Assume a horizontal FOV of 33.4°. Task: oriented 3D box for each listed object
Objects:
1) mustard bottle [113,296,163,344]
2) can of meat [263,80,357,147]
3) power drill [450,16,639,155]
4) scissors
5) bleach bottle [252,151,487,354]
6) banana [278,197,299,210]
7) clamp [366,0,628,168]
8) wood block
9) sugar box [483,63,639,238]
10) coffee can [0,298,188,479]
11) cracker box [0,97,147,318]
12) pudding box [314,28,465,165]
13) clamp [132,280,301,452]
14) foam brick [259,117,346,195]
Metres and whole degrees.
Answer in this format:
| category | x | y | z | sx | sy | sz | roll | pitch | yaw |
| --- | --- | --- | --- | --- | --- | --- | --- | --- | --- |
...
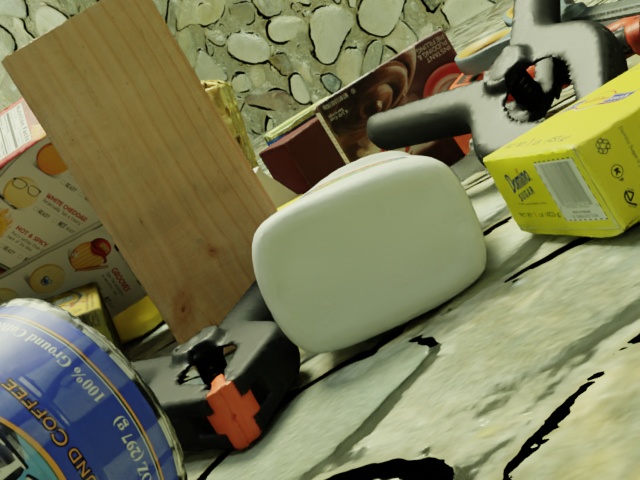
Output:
| category | x | y | z | sx | sy | sz | roll | pitch | yaw |
| --- | --- | --- | --- | --- | --- | --- | --- | --- | --- |
| mustard bottle | -0.200 | 0.066 | 0.912 | 0.192 | 0.058 | 0.096 | -22 | 19 | 46 |
| can of meat | 0.013 | -0.080 | 0.935 | 0.102 | 0.084 | 0.057 | -33 | 10 | -15 |
| power drill | 0.174 | -0.115 | 0.690 | 0.188 | 0.057 | 0.184 | -24 | 12 | 31 |
| scissors | 0.137 | -0.126 | 0.655 | 0.096 | 0.016 | 0.202 | -34 | 15 | 6 |
| bleach bottle | 0.020 | -0.009 | 0.576 | 0.102 | 0.068 | 0.251 | -23 | 7 | 2 |
| banana | -0.011 | -0.005 | 0.766 | 0.198 | 0.037 | 0.069 | -32 | 27 | 5 |
| clamp | 0.104 | -0.081 | 0.595 | 0.165 | 0.036 | 0.210 | -47 | 29 | 16 |
| wood block | -0.090 | -0.039 | 0.639 | 0.090 | 0.206 | 0.091 | -31 | 9 | -2 |
| sugar box | 0.165 | -0.064 | 0.453 | 0.176 | 0.048 | 0.093 | -34 | 9 | -10 |
| coffee can | -0.126 | 0.097 | 0.342 | 0.103 | 0.103 | 0.140 | -22 | 12 | 45 |
| cracker box | -0.194 | -0.010 | 0.759 | 0.214 | 0.164 | 0.072 | -34 | 44 | 2 |
| pudding box | 0.065 | -0.090 | 0.798 | 0.113 | 0.090 | 0.039 | -32 | 7 | 0 |
| clamp | -0.044 | 0.056 | 0.511 | 0.120 | 0.039 | 0.172 | -39 | 16 | -14 |
| foam brick | -0.002 | -0.055 | 0.863 | 0.053 | 0.078 | 0.051 | -35 | 11 | -25 |
